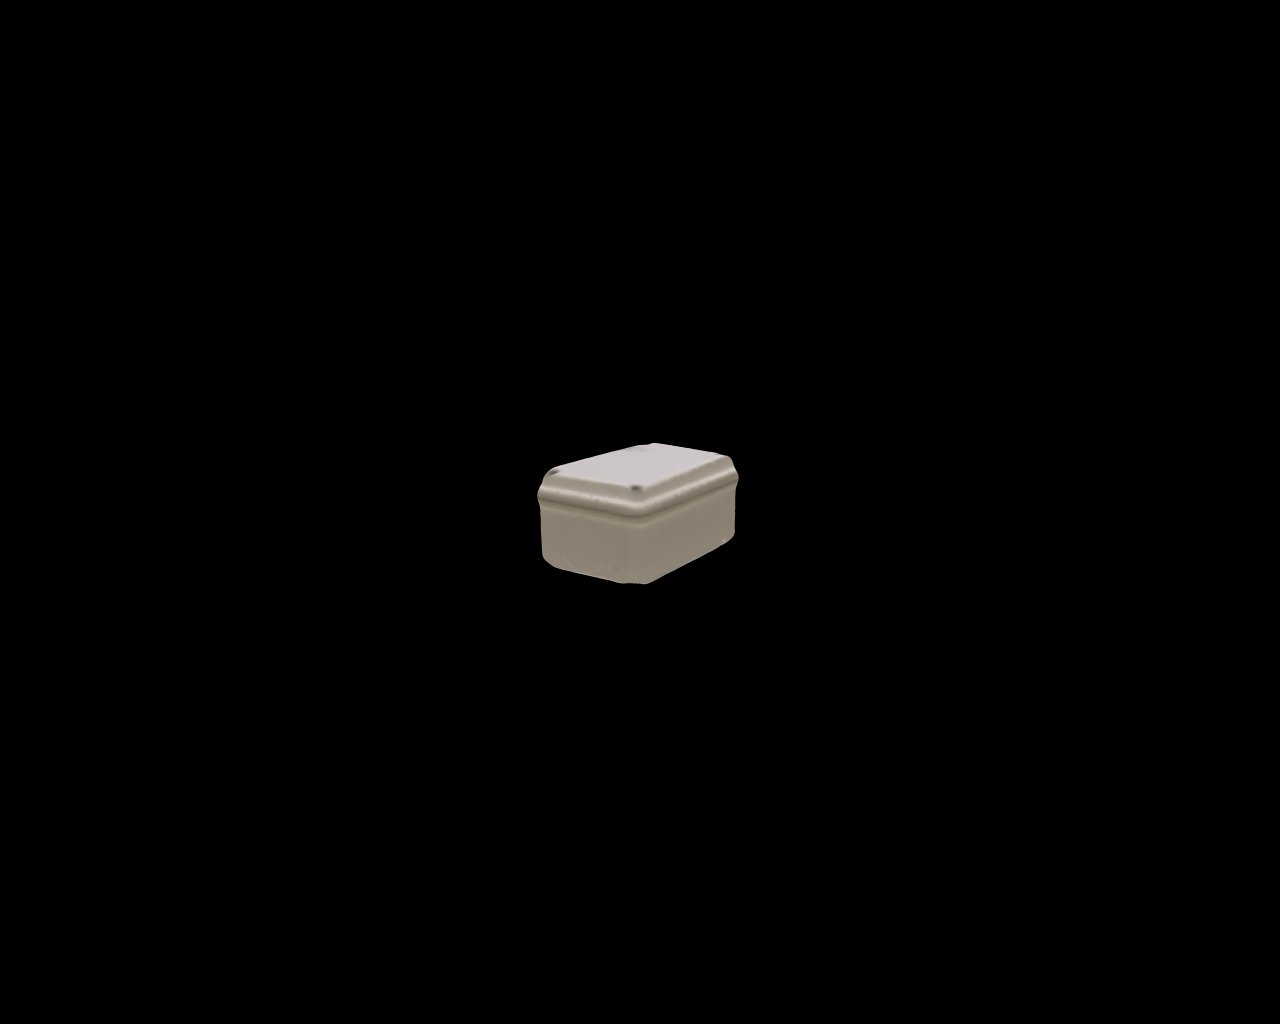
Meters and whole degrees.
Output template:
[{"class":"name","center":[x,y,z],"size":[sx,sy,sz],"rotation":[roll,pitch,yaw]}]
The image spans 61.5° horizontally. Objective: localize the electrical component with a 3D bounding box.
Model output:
[{"class":"electrical component","center":[0.001,-0.003,0.650],"size":[0.078,0.057,0.113],"rotation":[11,19,34]}]
